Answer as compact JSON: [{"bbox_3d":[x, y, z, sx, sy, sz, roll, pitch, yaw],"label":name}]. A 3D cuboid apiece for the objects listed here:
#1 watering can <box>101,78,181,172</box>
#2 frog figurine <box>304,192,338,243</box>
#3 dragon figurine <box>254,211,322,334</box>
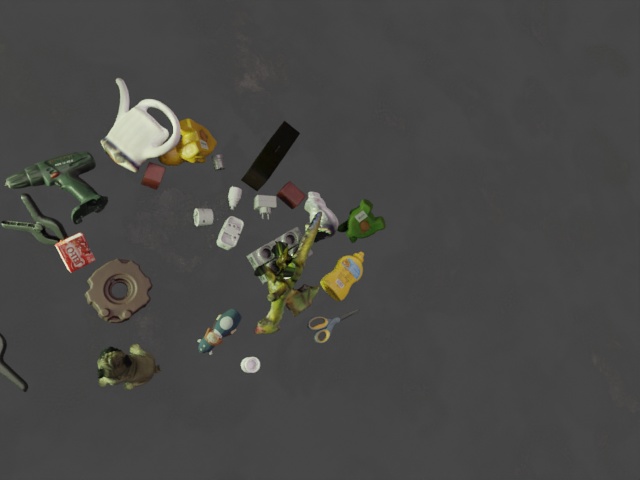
[{"bbox_3d":[-0.568,-0.344,1.555,0.351,0.102,0.225,38,82,24],"label":"watering can"},{"bbox_3d":[0.005,-0.088,1.755,0.135,0.122,0.163,41,47,-47],"label":"frog figurine"},{"bbox_3d":[-0.075,0.126,1.625,0.415,0.123,0.238,-51,142,-16],"label":"dragon figurine"}]
